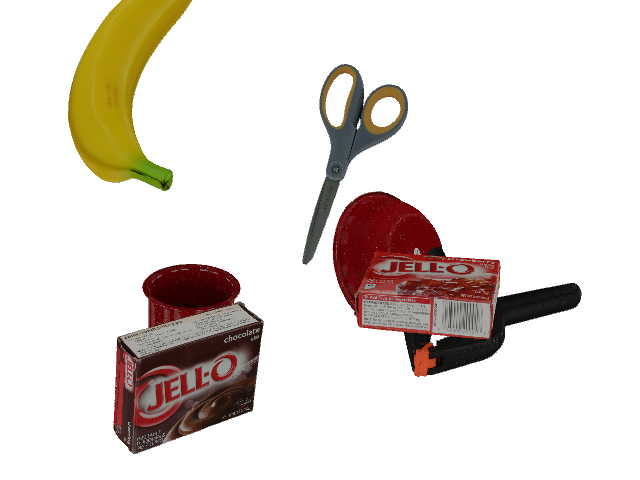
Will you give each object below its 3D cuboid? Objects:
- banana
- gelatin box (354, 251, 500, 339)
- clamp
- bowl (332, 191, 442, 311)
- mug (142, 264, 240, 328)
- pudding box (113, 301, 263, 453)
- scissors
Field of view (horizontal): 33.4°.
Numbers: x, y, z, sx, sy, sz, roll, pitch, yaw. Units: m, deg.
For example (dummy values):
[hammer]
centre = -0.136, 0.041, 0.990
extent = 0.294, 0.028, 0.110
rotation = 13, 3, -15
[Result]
[banana]
centre = -0.116, -0.101, 0.657
extent = 0.069, 0.198, 0.037
rotation = 4, -38, -4
[gelatin box]
centre = 0.073, 0.034, 0.712
extent = 0.089, 0.030, 0.073
rotation = 4, 21, 12
[clamp]
centre = 0.133, 0.066, 1.022
extent = 0.165, 0.036, 0.209
rotation = 19, 32, 33
[bowl]
centre = 0.091, 0.019, 1.229
extent = 0.161, 0.162, 0.055
rotation = 0, -8, -42
[mug]
centre = -0.116, 0.083, 1.026
extent = 0.117, 0.081, 0.093
rotation = 25, 33, 37
[pudding box]
centre = -0.102, 0.104, 0.820
extent = 0.113, 0.090, 0.039
rotation = -17, 39, -36
[scissors]
centre = 0.035, -0.074, 1.034
extent = 0.096, 0.202, 0.016
rotation = 2, -12, 5
